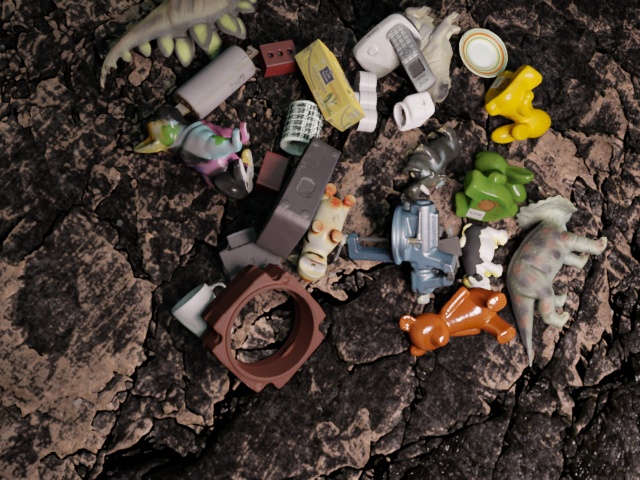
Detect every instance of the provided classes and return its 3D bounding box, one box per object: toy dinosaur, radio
[{"bbox_3d":[-0.273,-0.477,1.127,0.471,0.105,0.198,-32,91,-13],"label":"toy dinosaur"},{"bbox_3d":[0.487,0.059,1.195,0.192,0.131,0.404,29,80,12],"label":"toy dinosaur"},{"bbox_3d":[-0.040,-0.087,1.053,0.073,0.131,0.229,27,54,-8],"label":"radio"}]

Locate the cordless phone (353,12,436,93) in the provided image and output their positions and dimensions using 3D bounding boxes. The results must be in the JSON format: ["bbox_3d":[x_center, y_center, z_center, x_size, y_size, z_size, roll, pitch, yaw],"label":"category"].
[{"bbox_3d":[0.172,-0.390,1.191,0.088,0.146,0.184,-13,76,-53],"label":"cordless phone"}]

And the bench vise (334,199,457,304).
[{"bbox_3d":[0.157,0.023,1.107,0.241,0.129,0.223,2,121,19],"label":"bench vise"}]

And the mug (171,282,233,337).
[{"bbox_3d":[-0.210,0.141,1.028,0.109,0.081,0.107,-41,104,-23],"label":"mug"}]

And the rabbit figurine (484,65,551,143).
[{"bbox_3d":[0.478,-0.301,1.268,0.173,0.122,0.162,36,74,-24],"label":"rabbit figurine"}]

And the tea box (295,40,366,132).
[{"bbox_3d":[0.022,-0.327,1.147,0.068,0.098,0.169,-31,76,19],"label":"tea box"}]

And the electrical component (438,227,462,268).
[{"bbox_3d":[0.276,0.020,1.179,0.063,0.021,0.094,-14,73,28],"label":"electrical component"}]

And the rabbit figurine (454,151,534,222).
[{"bbox_3d":[0.390,-0.135,1.201,0.159,0.121,0.170,10,55,10],"label":"rabbit figurine"}]

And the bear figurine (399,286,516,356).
[{"bbox_3d":[0.273,0.173,1.095,0.196,0.132,0.120,-24,111,-12],"label":"bear figurine"}]

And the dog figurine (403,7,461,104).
[{"bbox_3d":[0.232,-0.424,1.248,0.173,0.121,0.190,18,94,26],"label":"dog figurine"}]

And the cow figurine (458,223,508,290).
[{"bbox_3d":[0.346,0.050,1.181,0.098,0.068,0.167,17,75,-10],"label":"cow figurine"}]

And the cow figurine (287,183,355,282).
[{"bbox_3d":[-0.002,-0.003,1.094,0.085,0.127,0.195,23,60,-9],"label":"cow figurine"}]

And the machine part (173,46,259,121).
[{"bbox_3d":[-0.219,-0.326,1.120,0.079,0.079,0.243,45,72,-1],"label":"machine part"}]

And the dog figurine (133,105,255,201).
[{"bbox_3d":[-0.248,-0.170,1.066,0.219,0.108,0.191,1,118,7],"label":"dog figurine"}]

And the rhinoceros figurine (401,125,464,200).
[{"bbox_3d":[0.247,-0.170,1.207,0.112,0.073,0.190,47,70,-12],"label":"rhinoceros figurine"}]

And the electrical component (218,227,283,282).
[{"bbox_3d":[-0.138,0.046,1.072,0.115,0.058,0.134,-22,85,-19],"label":"electrical component"}]

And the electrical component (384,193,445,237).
[{"bbox_3d":[0.211,-0.044,1.179,0.119,0.048,0.075,25,75,-8],"label":"electrical component"}]

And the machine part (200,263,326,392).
[{"bbox_3d":[-0.103,0.162,1.000,0.201,0.087,0.201,-47,117,-15],"label":"machine part"}]
